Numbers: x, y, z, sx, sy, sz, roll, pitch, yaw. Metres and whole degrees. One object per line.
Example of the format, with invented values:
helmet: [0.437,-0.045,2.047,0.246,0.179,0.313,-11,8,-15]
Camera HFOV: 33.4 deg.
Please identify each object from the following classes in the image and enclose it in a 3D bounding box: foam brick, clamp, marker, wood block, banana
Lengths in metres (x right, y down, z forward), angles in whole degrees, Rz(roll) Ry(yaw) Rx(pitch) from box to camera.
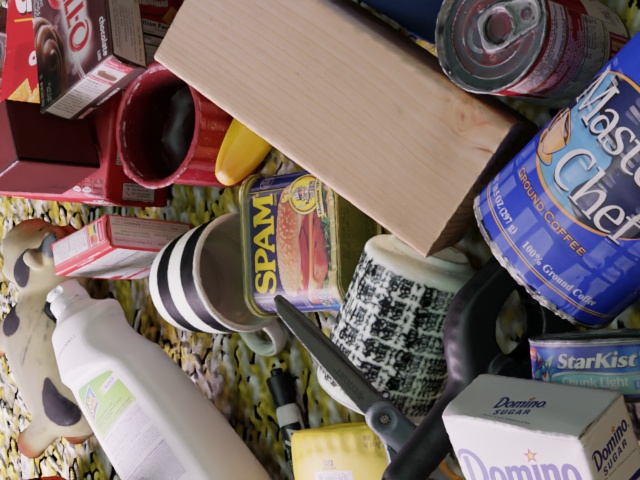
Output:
foam brick: [-0.217,-0.069,0.811,0.053,0.078,0.051,-28,73,34]
clamp: [0.094,0.083,0.611,0.039,0.120,0.171,172,102,-64]
marker: [-0.015,0.150,0.761,0.020,0.020,0.121,-30,69,37]
wood block: [0.016,-0.090,0.647,0.206,0.090,0.091,37,107,14]
banana: [-0.039,-0.135,0.757,0.037,0.069,0.198,2,88,55]

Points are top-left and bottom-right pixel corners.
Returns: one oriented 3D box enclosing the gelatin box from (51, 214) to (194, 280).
gelatin box: [-0.153,0.006,0.841,0.073,0.089,0.030,-23,72,38]

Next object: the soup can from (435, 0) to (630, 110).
soup can: [0.121,-0.109,0.593,0.069,0.102,0.068,-2,88,42]

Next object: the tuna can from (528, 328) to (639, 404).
tuna can: [0.156,0.066,0.568,0.086,0.085,0.034,-6,87,41]

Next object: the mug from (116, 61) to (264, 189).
mug: [-0.099,-0.076,0.800,0.117,0.081,0.093,-36,65,34]

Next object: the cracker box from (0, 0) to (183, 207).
cracker box: [-0.198,-0.137,0.897,0.164,0.071,0.214,6,92,41]

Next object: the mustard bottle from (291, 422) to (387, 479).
mustard bottle: [0.033,0.215,0.690,0.096,0.058,0.191,-13,80,41]

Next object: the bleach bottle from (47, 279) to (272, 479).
bleach bottle: [-0.126,0.129,0.800,0.103,0.067,0.251,-48,70,30]

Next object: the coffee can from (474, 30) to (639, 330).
coffee can: [0.164,-0.036,0.553,0.140,0.102,0.103,-48,60,30]

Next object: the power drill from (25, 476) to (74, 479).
power drill: [-0.219,0.231,0.844,0.188,0.184,0.057,-5,85,51]

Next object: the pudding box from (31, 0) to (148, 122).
pudding box: [-0.174,-0.158,0.797,0.090,0.039,0.113,-29,63,37]

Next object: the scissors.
scissors: [0.032,0.124,0.628,0.096,0.201,0.016,-56,10,3]

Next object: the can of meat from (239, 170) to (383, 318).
can of meat: [-0.005,0.001,0.732,0.084,0.057,0.102,-6,84,39]

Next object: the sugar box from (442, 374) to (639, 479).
sugar box: [0.133,0.157,0.554,0.094,0.048,0.176,-1,119,51]

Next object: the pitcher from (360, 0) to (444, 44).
pitcher: [0.035,-0.199,0.580,0.149,0.242,0.145,-34,65,29]
